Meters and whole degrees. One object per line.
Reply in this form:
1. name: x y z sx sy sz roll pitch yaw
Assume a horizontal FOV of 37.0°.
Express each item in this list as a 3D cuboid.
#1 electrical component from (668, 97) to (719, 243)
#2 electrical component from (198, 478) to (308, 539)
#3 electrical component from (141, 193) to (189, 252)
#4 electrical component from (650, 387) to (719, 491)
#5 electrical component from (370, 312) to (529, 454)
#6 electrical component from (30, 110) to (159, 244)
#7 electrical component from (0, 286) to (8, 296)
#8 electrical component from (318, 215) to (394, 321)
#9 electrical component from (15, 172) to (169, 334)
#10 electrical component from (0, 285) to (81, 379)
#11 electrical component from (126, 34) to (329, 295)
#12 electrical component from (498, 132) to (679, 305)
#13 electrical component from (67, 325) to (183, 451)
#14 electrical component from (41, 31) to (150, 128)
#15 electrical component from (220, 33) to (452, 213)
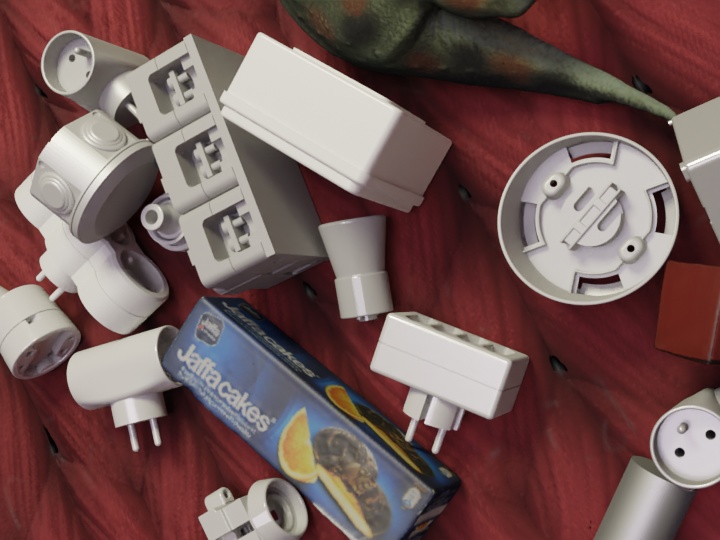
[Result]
1. electrical component: 0.210 -0.058 0.581 0.061 0.096 0.061 -24 109 20
2. electrical component: -0.068 0.169 0.715 0.055 0.048 0.066 -34 76 26
3. electrical component: -0.125 -0.034 0.732 0.043 0.062 0.043 -1 89 23
4. electrical component: 0.201 0.083 0.587 0.079 0.077 0.043 -35 76 18
5. electrical component: 0.050 0.075 0.666 0.083 0.047 0.075 21 97 22
6. electrical component: -0.174 -0.061 0.710 0.051 0.080 0.080 38 103 8
7. electrical component: -0.286 0.024 0.811 0.046 0.040 0.040 27 99 15
8. electrical component: 0.000 0.000 0.692 0.044 0.044 0.065 -9 90 22
9. electrical component: -0.203 -0.009 0.770 0.074 0.052 0.138 -42 74 16
10. electrical component: -0.240 0.044 0.784 0.055 0.055 0.047 -47 69 15
11. electrical component: -0.087 -0.065 0.703 0.062 0.089 0.150 -25 80 20
12. electrical component: 0.135 -0.029 0.623 0.099 0.064 0.099 0 89 23
13. electrical component: -0.157 0.086 0.753 0.077 0.044 0.079 -17 83 21
14. electrical component: -0.168 -0.125 0.744 0.079 0.077 0.044 44 104 17
15. electrical component: -0.012 -0.088 0.663 0.109 0.109 0.056 32 98 20
